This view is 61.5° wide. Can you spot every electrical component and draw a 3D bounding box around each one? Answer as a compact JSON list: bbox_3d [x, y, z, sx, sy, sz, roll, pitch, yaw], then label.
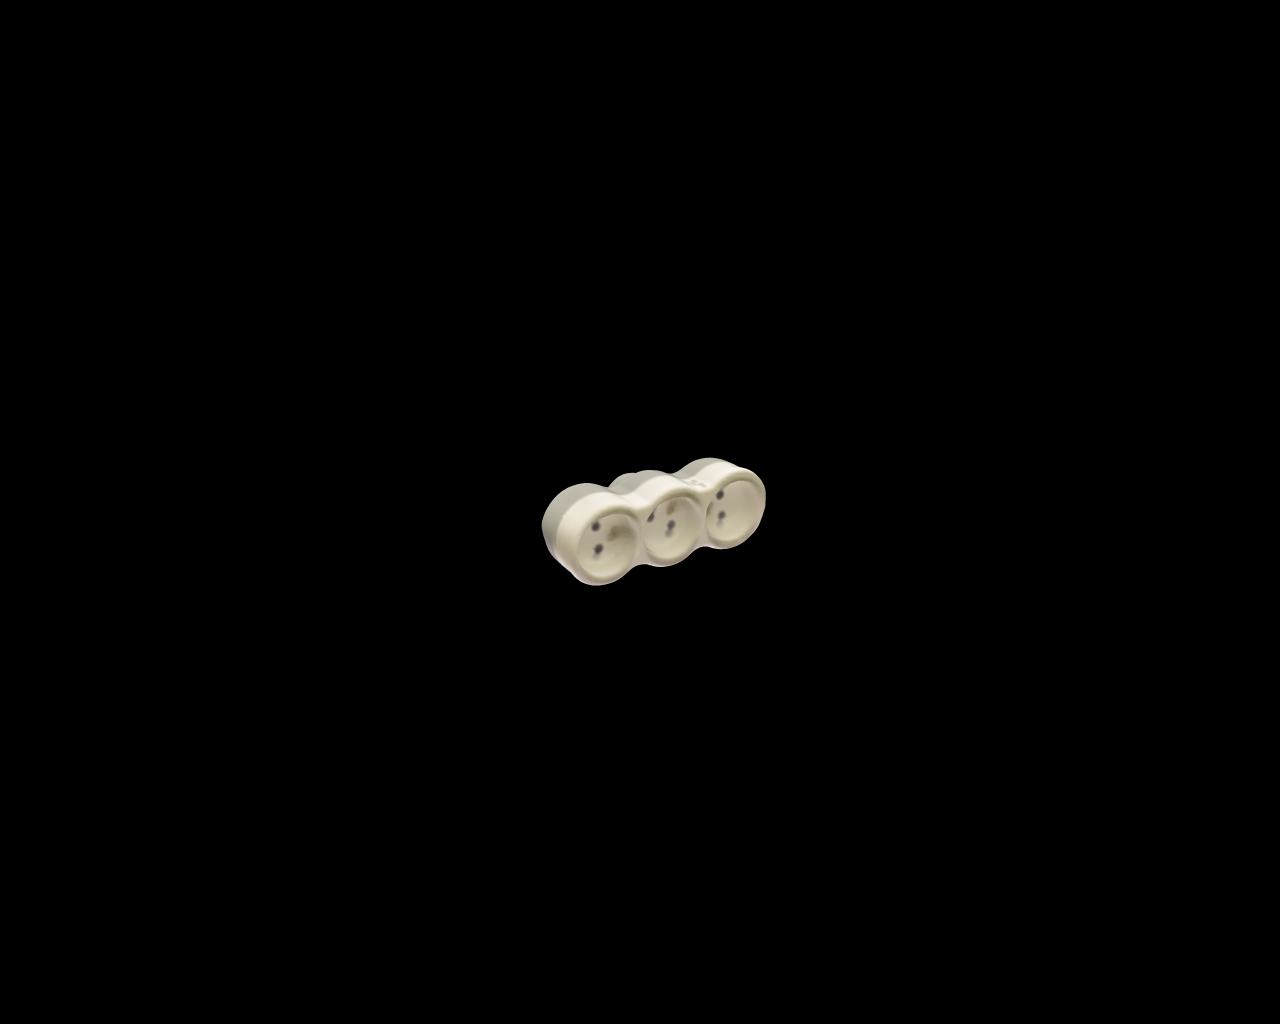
[{"bbox_3d":[0.001,-0.003,0.650,0.138,0.052,0.074,-14,27,-29],"label":"electrical component"}]
